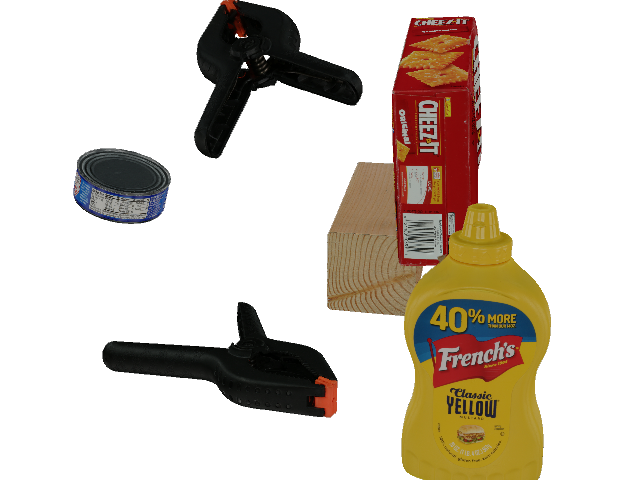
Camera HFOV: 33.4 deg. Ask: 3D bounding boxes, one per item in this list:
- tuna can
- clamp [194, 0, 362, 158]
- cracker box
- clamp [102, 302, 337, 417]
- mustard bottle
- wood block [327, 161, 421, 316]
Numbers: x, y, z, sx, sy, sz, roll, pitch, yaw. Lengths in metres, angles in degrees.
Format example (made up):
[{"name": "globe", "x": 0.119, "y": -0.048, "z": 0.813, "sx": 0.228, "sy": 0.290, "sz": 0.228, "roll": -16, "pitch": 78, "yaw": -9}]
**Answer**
[{"name": "tuna can", "x": -0.182, "y": -0.050, "z": 0.979, "sx": 0.086, "sy": 0.034, "sz": 0.086, "roll": 13, "pitch": 28, "yaw": -7}, {"name": "clamp", "x": -0.037, "y": -0.130, "z": 0.779, "sx": 0.120, "sy": 0.039, "sz": 0.171, "roll": -11, "pitch": 45, "yaw": 0}, {"name": "cracker box", "x": 0.111, "y": -0.097, "z": 0.977, "sx": 0.072, "sy": 0.164, "sz": 0.213, "roll": 0, "pitch": 27, "yaw": 10}, {"name": "clamp", "x": -0.058, "y": 0.100, "z": 0.909, "sx": 0.210, "sy": 0.036, "sz": 0.164, "roll": 13, "pitch": 22, "yaw": 36}, {"name": "mustard bottle", "x": 0.104, "y": 0.069, "z": 0.713, "sx": 0.096, "sy": 0.192, "sz": 0.058, "roll": 4, "pitch": 18, "yaw": 12}, {"name": "wood block", "x": 0.068, "y": -0.007, "z": 1.155, "sx": 0.091, "sy": 0.090, "sz": 0.206, "roll": 4, "pitch": 25, "yaw": 9}]
